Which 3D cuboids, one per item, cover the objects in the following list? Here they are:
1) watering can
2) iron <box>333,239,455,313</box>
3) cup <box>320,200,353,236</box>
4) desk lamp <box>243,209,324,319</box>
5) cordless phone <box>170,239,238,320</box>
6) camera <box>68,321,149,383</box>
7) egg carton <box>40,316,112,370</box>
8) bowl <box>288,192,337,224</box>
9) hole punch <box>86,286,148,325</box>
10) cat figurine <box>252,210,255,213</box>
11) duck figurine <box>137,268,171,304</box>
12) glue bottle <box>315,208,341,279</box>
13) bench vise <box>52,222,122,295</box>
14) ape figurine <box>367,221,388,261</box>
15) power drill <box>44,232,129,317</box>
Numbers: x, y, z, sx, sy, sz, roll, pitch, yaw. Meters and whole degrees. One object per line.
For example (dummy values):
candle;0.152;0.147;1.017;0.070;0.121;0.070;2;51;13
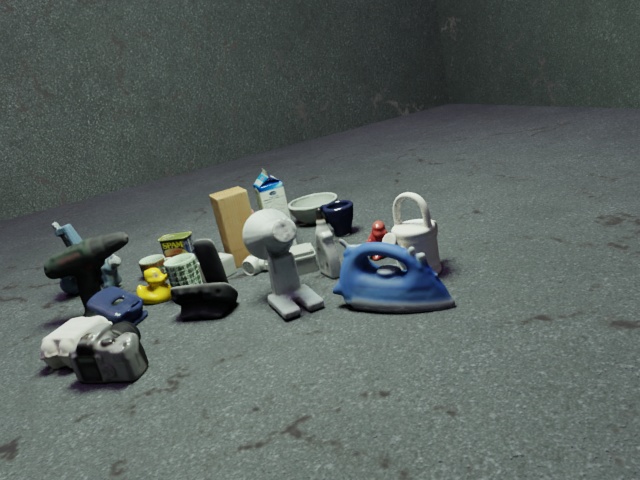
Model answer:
watering can;0.209;-0.011;1.289;0.100;0.194;0.173;-3;21;25
iron;0.149;0.065;1.189;0.257;0.141;0.119;1;22;33
cup;0.050;-0.062;1.695;0.117;0.095;0.092;6;26;42
desk lamp;-0.085;0.040;1.294;0.118;0.214;0.202;-19;20;-19
cordless phone;-0.280;0.085;1.328;0.147;0.185;0.094;-8;19;13
camera;-0.416;0.214;1.167;0.143;0.101;0.137;-6;20;18
egg carton;-0.536;0.223;1.264;0.107;0.069;0.150;-5;20;19
bowl;-0.018;-0.097;1.871;0.167;0.075;0.167;-11;19;4
hole punch;-0.483;0.163;1.372;0.100;0.091;0.109;-4;20;22
cat figurine;-0.215;-0.068;1.842;0.127;0.118;0.067;-10;19;7
duck figurine;-0.432;0.115;1.490;0.104;0.086;0.077;-7;19;14
glue bottle;0.013;0.005;1.399;0.037;0.173;0.078;-20;20;-21
bench vise;-0.666;0.043;1.633;0.207;0.220;0.121;-12;19;1
ape figurine;0.153;-0.004;1.467;0.077;0.092;0.076;-7;19;13
power drill;-0.564;0.093;1.441;0.229;0.209;0.075;-10;19;5
